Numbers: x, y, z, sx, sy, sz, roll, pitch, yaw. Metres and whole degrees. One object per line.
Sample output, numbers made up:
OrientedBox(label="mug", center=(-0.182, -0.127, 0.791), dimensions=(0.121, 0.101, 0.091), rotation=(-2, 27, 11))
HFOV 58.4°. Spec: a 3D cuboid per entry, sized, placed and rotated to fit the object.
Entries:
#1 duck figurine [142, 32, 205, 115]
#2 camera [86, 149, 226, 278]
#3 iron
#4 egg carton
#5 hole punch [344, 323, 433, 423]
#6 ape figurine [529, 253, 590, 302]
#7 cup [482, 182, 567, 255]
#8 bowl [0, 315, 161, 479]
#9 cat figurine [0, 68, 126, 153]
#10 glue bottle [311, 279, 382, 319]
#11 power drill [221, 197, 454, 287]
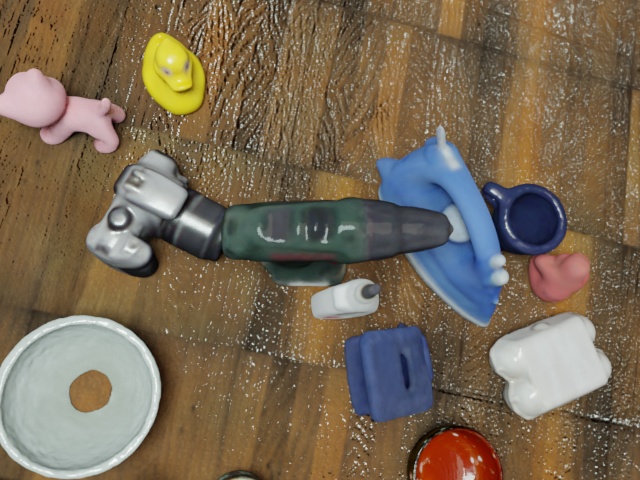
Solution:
OrientedBox(label="duck figurine", center=(-0.184, -0.219, 0.714), dimensions=(0.077, 0.086, 0.104), rotation=(-21, 83, -14))
OrientedBox(label="camera", center=(-0.176, -0.018, 0.667), dimensions=(0.137, 0.100, 0.143), rotation=(28, 75, -4))
OrientedBox(label="iron", center=(0.175, -0.014, 0.710), dimensions=(0.119, 0.141, 0.258), rotation=(-25, 84, -14))
OrientedBox(label="egg carton", center=(0.294, 0.157, 0.734), dimensions=(0.150, 0.069, 0.107), rotation=(-20, 83, -14))
OrientedBox(label="hole punch", center=(0.088, 0.155, 0.685), dimensions=(0.101, 0.091, 0.109), rotation=(-7, 80, -12))
OrientedBox(label="ape figurine", center=(0.320, 0.042, 0.751), dimensions=(0.078, 0.092, 0.076), rotation=(33, 75, -2))
OrientedBox(label="cup", center=(0.247, -0.026, 0.750), dimensions=(0.118, 0.095, 0.092), rotation=(37, 75, -1))
OrientedBox(label="bowl", center=(-0.257, 0.168, 0.627), dimensions=(0.167, 0.074, 0.167), rotation=(2, 78, -10))
OrientedBox(label="cat figurine", center=(-0.301, -0.156, 0.663), dimensions=(0.128, 0.117, 0.067), rotation=(5, 78, -9))
OrientedBox(label="glue bottle", center=(0.039, 0.066, 0.652), dimensions=(0.078, 0.173, 0.037), rotation=(-6, 79, -11))
OrientedBox(label="power drill", center=(0.006, 0.002, 0.641), dimensions=(0.230, 0.208, 0.075), rotation=(1, 78, -10))
